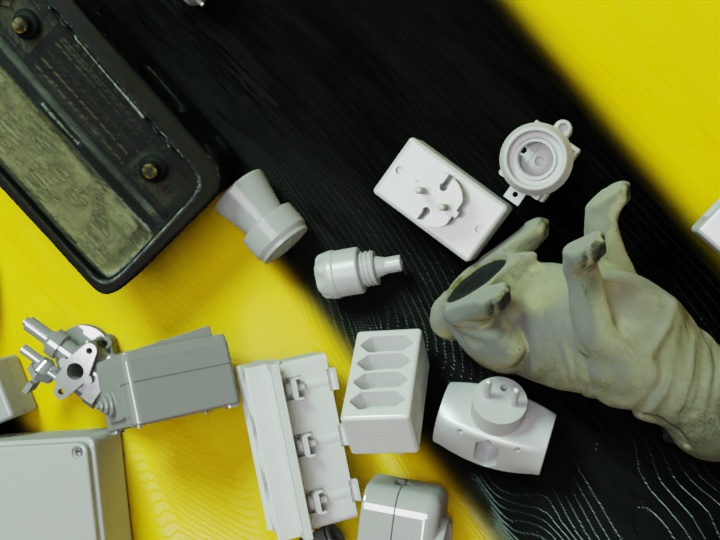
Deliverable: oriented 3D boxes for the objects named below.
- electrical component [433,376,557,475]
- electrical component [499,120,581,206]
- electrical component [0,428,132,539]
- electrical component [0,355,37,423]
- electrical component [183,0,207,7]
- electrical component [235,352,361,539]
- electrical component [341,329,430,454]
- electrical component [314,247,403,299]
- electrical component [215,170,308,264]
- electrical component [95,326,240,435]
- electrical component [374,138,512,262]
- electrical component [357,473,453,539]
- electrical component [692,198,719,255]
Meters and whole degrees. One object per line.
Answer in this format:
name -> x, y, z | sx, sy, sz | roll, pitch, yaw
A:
electrical component -> 0.093, 0.099, 0.733 | 0.077, 0.079, 0.043 | 16, 54, 12
electrical component -> 0.120, -0.074, 0.725 | 0.048, 0.055, 0.066 | 36, 101, 9
electrical component -> -0.238, 0.180, 0.825 | 0.109, 0.056, 0.108 | -5, 92, 14
electrical component -> -0.310, 0.105, 0.829 | 0.083, 0.076, 0.047 | -22, 88, 14
electrical component -> -0.134, -0.228, 0.786 | 0.078, 0.040, 0.040 | 41, 101, 9
electrical component -> -0.044, 0.122, 0.768 | 0.063, 0.079, 0.121 | -11, 90, -15
electrical component -> 0.023, 0.097, 0.754 | 0.047, 0.083, 0.075 | -4, 130, 14
electrical component -> 0.000, 0.000, 0.769 | 0.061, 0.035, 0.035 | -10, 91, 12
electrical component -> -0.071, -0.038, 0.779 | 0.045, 0.045, 0.055 | -42, 84, 12
electrical component -> -0.145, 0.079, 0.770 | 0.062, 0.096, 0.061 | -22, 79, 56
electrical component -> 0.054, -0.048, 0.732 | 0.083, 0.076, 0.047 | 37, 101, 9
electrical component -> 0.031, 0.198, 0.762 | 0.059, 0.054, 0.095 | 8, 95, 13
electrical component -> 0.259, -0.018, 0.689 | 0.077, 0.066, 0.047 | 43, 101, 8
